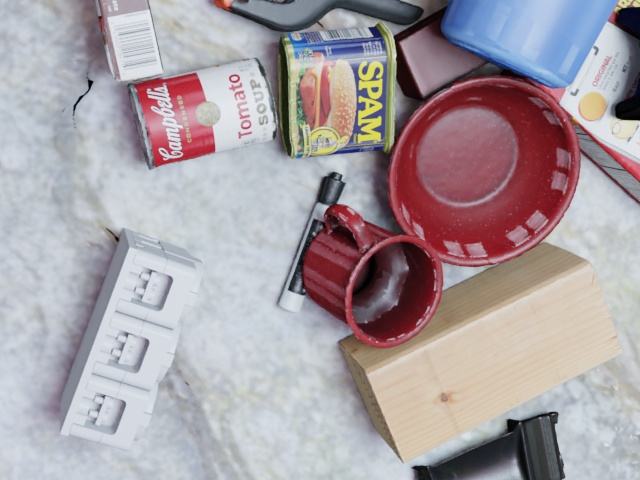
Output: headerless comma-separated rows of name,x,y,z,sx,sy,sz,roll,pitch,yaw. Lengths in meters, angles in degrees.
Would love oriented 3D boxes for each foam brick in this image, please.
foam brick,0.097,-0.155,0.864,0.078,0.053,0.051,-31,105,-7

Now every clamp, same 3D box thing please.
clamp,-0.002,-0.220,0.832,0.171,0.039,0.120,-12,96,-22

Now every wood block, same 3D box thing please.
wood block,0.133,0.091,0.899,0.206,0.090,0.091,-25,106,-8

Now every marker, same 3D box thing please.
marker,-0.006,0.001,0.887,0.020,0.020,0.121,18,96,-16

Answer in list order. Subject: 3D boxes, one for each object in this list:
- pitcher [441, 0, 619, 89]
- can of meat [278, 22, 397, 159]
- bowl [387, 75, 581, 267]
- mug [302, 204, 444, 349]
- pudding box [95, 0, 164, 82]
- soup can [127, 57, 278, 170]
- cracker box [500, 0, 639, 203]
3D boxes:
pitcher,0.192,-0.233,0.765,0.145,0.149,0.243,23,101,-11
can of meat,0.012,-0.116,0.840,0.084,0.057,0.102,-6,122,-9
bowl,0.129,-0.061,0.878,0.162,0.055,0.162,-3,112,-8
mug,0.034,0.021,0.854,0.093,0.082,0.117,-38,122,-16
pudding box,-0.145,-0.176,0.786,0.039,0.090,0.113,-11,104,-9
soup can,-0.090,-0.098,0.824,0.102,0.068,0.068,-14,103,-11
cracker box,0.284,-0.134,0.902,0.213,0.072,0.164,39,88,-15
